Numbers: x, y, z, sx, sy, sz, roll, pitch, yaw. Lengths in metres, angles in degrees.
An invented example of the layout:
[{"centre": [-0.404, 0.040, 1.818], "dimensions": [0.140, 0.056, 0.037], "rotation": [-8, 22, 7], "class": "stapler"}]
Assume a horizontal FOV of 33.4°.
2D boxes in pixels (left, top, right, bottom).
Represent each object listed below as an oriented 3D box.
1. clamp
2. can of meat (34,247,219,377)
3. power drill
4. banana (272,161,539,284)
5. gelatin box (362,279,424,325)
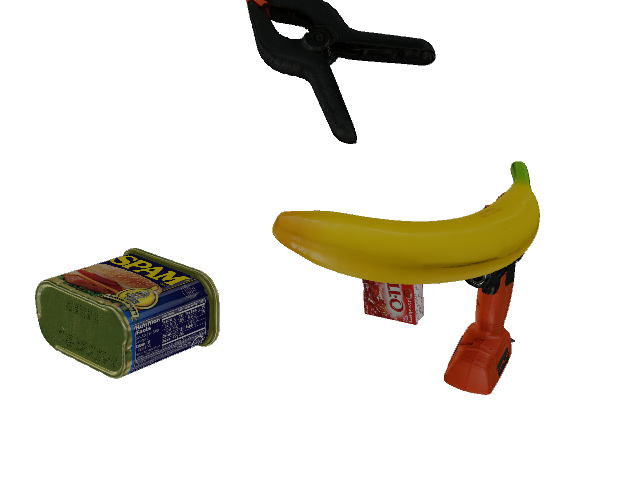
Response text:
[{"centre": [0.011, -0.169, 0.924], "dimensions": [0.120, 0.171, 0.039], "rotation": [-36, -21, -21], "class": "clamp"}, {"centre": [-0.136, 0.049, 0.744], "dimensions": [0.102, 0.057, 0.083], "rotation": [17, 24, 37], "class": "can of meat"}, {"centre": [0.170, 0.058, 1.074], "dimensions": [0.057, 0.188, 0.184], "rotation": [17, 28, 18], "class": "power drill"}, {"centre": [0.067, -0.003, 0.641], "dimensions": [0.197, 0.037, 0.070], "rotation": [-12, 45, -33], "class": "banana"}, {"centre": [0.089, 0.056, 1.332], "dimensions": [0.073, 0.089, 0.030], "rotation": [11, 32, 28], "class": "gelatin box"}]
